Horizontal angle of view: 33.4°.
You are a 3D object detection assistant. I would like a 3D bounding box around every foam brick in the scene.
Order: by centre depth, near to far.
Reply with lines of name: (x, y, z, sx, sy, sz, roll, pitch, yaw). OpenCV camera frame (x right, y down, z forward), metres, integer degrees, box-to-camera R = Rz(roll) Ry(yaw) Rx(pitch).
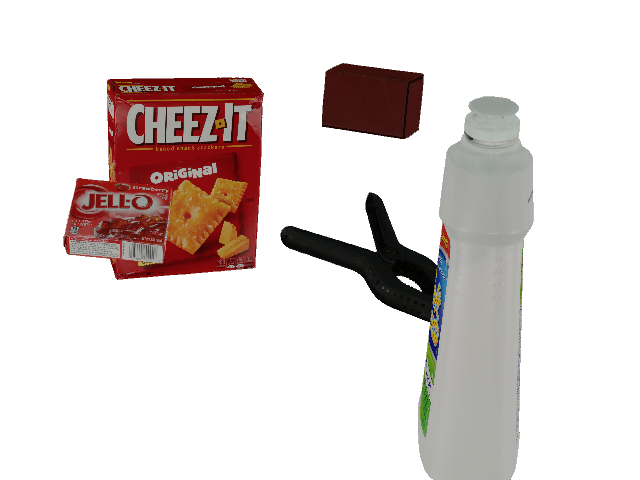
foam brick: (0.046, -0.123, 0.937, 0.078, 0.051, 0.053, 11, 19, 18)

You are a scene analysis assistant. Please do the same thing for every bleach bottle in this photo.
bleach bottle: (0.099, 0.029, 0.666, 0.068, 0.251, 0.102, 2, 30, 4)

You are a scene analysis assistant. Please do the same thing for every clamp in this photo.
clamp: (0.065, 0.027, 1.226, 0.164, 0.036, 0.210, -17, 50, -37)

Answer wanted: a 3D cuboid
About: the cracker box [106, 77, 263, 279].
cracker box: (-0.151, -0.068, 1.186, 0.164, 0.214, 0.072, -3, 24, -17)

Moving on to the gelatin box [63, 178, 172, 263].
gelatin box: (-0.182, -0.019, 0.964, 0.089, 0.073, 0.030, 6, -43, -6)
